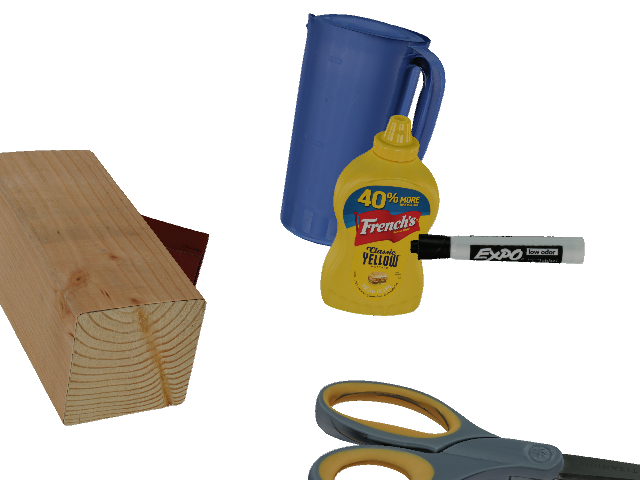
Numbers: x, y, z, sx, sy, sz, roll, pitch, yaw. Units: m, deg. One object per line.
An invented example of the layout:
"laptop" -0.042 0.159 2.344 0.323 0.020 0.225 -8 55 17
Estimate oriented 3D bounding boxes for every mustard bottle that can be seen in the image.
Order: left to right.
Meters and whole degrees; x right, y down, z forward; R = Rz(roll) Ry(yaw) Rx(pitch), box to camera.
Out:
"mustard bottle" 0.058 -0.024 0.981 0.096 0.192 0.058 6 28 -5

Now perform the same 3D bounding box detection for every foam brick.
"foam brick" -0.162 0.016 1.114 0.078 0.051 0.053 17 29 -4

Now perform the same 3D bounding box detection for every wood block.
"wood block" -0.171 0.024 0.755 0.090 0.091 0.206 -6 35 -34

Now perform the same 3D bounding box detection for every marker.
"marker" 0.124 0.006 0.755 0.121 0.020 0.020 1 0 6

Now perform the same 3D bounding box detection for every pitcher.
"pitcher" 0.037 -0.117 1.158 0.145 0.243 0.149 9 18 -7

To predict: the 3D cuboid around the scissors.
"scissors" 0.082 0.107 0.465 0.202 0.016 0.096 15 32 23
